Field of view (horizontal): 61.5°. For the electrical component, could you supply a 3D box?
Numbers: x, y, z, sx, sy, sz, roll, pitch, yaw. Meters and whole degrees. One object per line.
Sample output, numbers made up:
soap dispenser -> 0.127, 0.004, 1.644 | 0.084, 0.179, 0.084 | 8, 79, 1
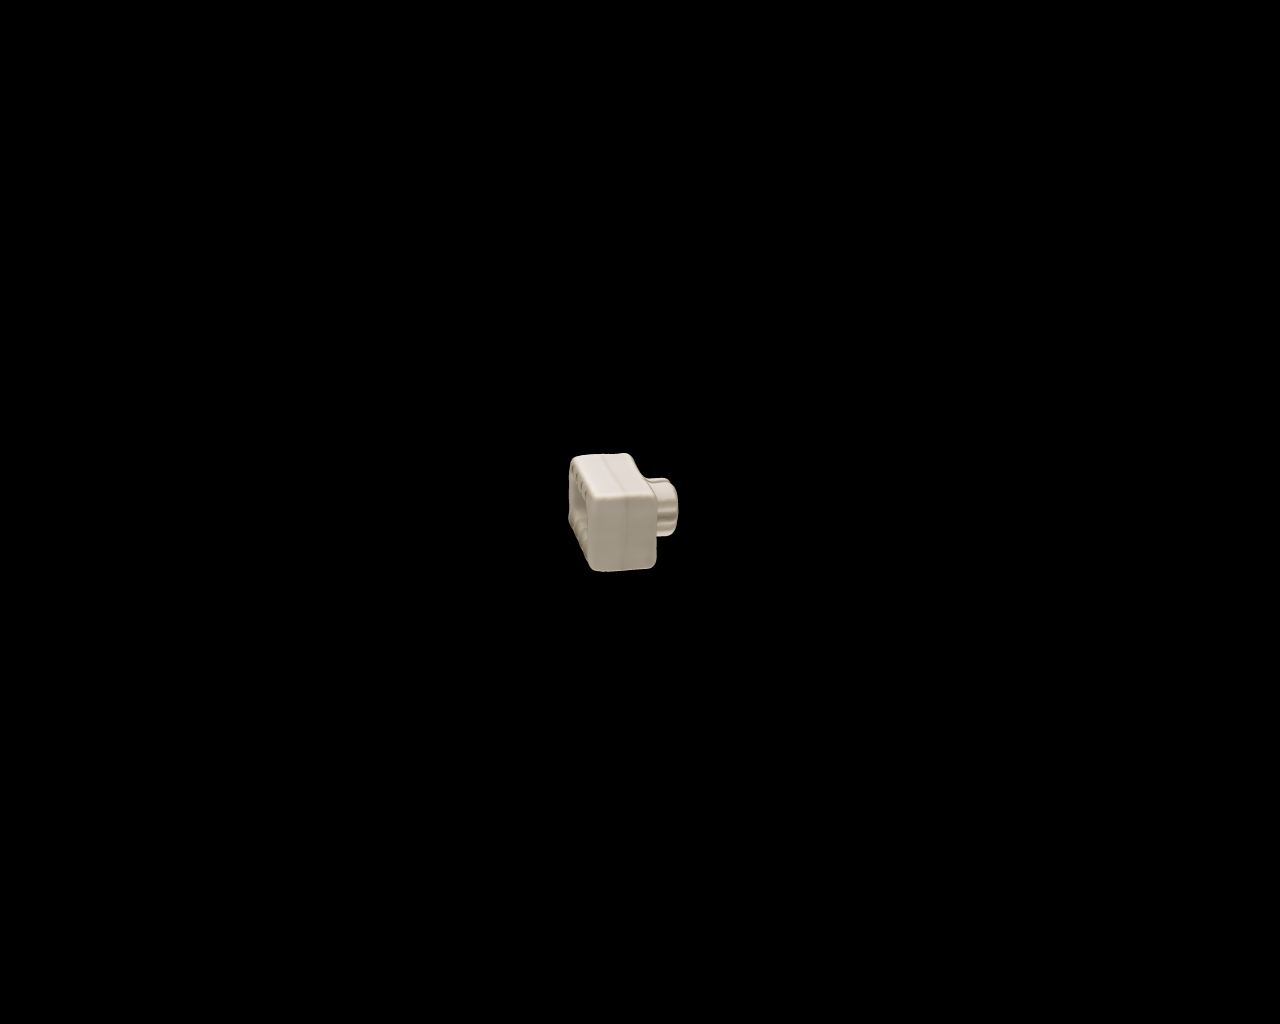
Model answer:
electrical component -> 0.001, -0.003, 0.650 | 0.076, 0.047, 0.083 | -4, 21, -11
